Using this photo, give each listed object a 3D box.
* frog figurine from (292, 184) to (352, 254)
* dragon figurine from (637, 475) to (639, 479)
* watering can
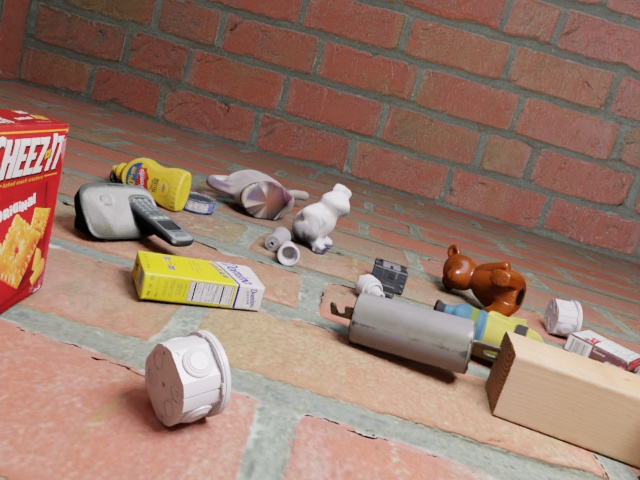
[{"bbox_3d":[0.004,-0.061,1.219,0.123,0.158,0.138,22,13,31],"label":"frog figurine"},{"bbox_3d":[0.405,0.287,0.411,0.244,0.120,0.414,46,27,12],"label":"dragon figurine"},{"bbox_3d":[-0.141,-0.130,1.443,0.347,0.103,0.227,7,16,-32],"label":"watering can"}]
